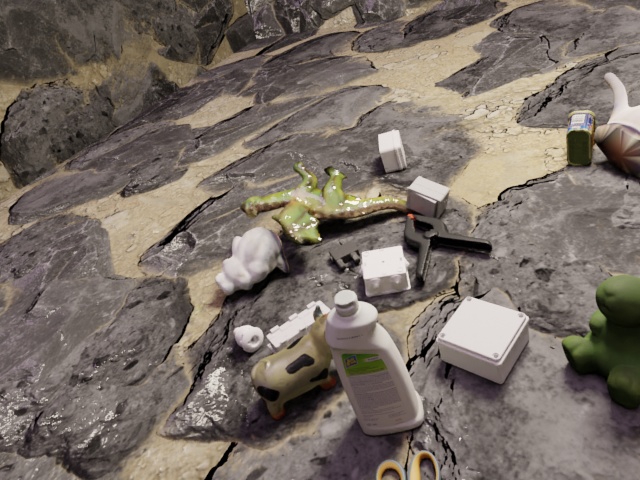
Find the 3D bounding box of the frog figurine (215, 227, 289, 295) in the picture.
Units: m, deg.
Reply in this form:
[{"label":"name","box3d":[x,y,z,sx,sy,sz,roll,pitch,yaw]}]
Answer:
[{"label":"frog figurine","box3d":[-0.162,0.044,1.142,0.160,0.119,0.140,-19,50,-22]}]

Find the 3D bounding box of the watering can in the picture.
[{"label":"watering can","box3d":[0.710,-0.258,1.147,0.225,0.101,0.354,-25,47,-11]}]

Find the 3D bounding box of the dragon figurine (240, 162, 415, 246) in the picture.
[{"label":"dragon figurine","box3d":[0.004,-0.060,1.200,0.411,0.119,0.248,13,44,19]}]
